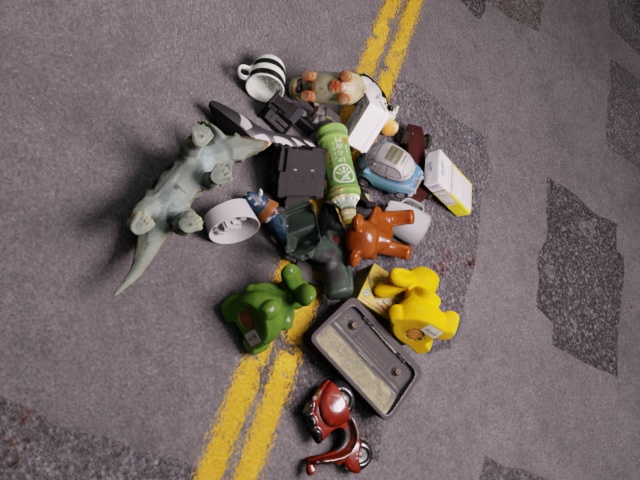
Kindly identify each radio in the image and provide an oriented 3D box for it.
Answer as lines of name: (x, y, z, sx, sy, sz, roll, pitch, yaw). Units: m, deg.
radio: (0.088, 0.233, 1.078, 0.131, 0.073, 0.229, -44, 97, -19)

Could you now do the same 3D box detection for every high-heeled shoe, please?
high-heeled shoe: (-0.110, -0.235, 1.154, 0.248, 0.086, 0.145, 46, 59, -14)

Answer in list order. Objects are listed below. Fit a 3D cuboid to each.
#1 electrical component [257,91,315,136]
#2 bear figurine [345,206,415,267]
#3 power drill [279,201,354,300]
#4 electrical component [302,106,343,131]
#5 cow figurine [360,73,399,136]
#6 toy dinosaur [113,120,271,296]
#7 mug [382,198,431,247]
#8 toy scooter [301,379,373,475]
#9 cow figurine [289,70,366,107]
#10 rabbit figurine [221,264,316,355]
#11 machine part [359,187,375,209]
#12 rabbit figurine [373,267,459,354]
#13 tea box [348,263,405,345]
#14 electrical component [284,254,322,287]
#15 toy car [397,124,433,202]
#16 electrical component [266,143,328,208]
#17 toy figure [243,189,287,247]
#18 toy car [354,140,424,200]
electrical component: (-0.072, -0.265, 1.191, 0.119, 0.075, 0.048, 42, 60, -13)
bear figurine: (0.127, -0.008, 1.127, 0.132, 0.196, 0.120, 5, 97, 11)
power drill: (-0.002, -0.003, 1.075, 0.086, 0.207, 0.232, -17, 65, 14)
electrical component: (0.011, -0.267, 1.223, 0.102, 0.078, 0.045, 31, 55, -51)
cow figurine: (0.139, -0.336, 1.334, 0.167, 0.068, 0.098, 45, 52, -8)
toy dinosaur: (-0.261, -0.080, 0.985, 0.131, 0.192, 0.405, 43, 74, -15)
mug: (0.197, -0.055, 1.252, 0.107, 0.081, 0.109, 27, 66, -7)
toy scooter: (0.016, 0.362, 1.008, 0.135, 0.075, 0.183, -18, 86, -30)
cow figurine: (0.012, -0.341, 1.206, 0.127, 0.195, 0.085, -13, 110, -55)
rabbit figurine: (-0.079, 0.109, 1.019, 0.121, 0.159, 0.170, 50, 42, 8)
machine part: (0.075, -0.122, 1.222, 0.139, 0.039, 0.084, 48, 15, 3)
rabbit figurine: (0.192, 0.122, 1.101, 0.162, 0.122, 0.173, 27, 49, -6)
tea box: (0.147, 0.140, 1.159, 0.169, 0.068, 0.098, 37, 59, -10)
electrical component: (-0.035, 0.062, 1.119, 0.094, 0.021, 0.063, 21, 64, -20)
toy car: (0.234, -0.189, 1.335, 0.089, 0.053, 0.202, 5, 74, -20)
electrical component: (-0.048, -0.132, 1.122, 0.115, 0.058, 0.134, -3, 107, -29)
toy figure: (-0.096, -0.042, 1.103, 0.154, 0.058, 0.064, 45, 71, -8)
toy car: (0.159, -0.169, 1.236, 0.162, 0.102, 0.109, 28, 69, 14)
